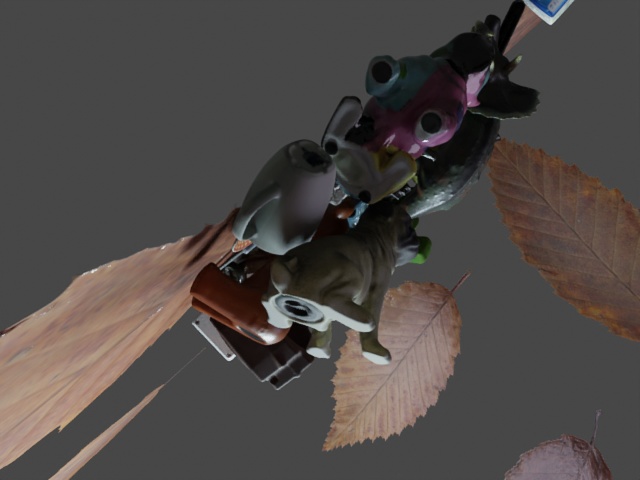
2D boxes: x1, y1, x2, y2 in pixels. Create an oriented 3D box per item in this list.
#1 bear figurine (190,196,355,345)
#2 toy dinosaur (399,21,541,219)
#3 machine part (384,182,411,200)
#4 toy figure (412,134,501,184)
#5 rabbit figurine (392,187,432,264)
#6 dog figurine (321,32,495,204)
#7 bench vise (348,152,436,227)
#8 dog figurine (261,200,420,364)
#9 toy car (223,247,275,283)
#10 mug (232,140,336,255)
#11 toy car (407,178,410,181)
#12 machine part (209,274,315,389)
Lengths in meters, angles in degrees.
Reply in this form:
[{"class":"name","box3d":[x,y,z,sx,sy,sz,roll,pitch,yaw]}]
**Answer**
[{"class":"bear figurine","box3d":[-0.049,0.019,0.638,0.196,0.132,0.120,-61,-177,-17]},{"class":"toy dinosaur","box3d":[0.219,-0.135,0.887,0.192,0.131,0.404,-102,-145,-71]},{"class":"machine part","box3d":[0.137,-0.094,1.068,0.084,0.039,0.139,-28,-179,-8]},{"class":"toy figure","box3d":[0.251,-0.168,1.022,0.180,0.082,0.089,-30,160,22]},{"class":"rabbit figurine","box3d":[0.166,-0.035,1.128,0.159,0.121,0.170,-17,-146,43]},{"class":"dog figurine","box3d":[0.113,-0.150,0.623,0.191,0.108,0.219,-50,172,38]},{"class":"bench vise","box3d":[0.052,-0.071,0.879,0.240,0.129,0.223,-46,176,-39]},{"class":"dog figurine","box3d":[0.028,0.012,0.568,0.172,0.121,0.190,60,42,-49]},{"class":"toy car","box3d":[-0.066,0.020,0.793,0.202,0.053,0.089,-8,-153,45]},{"class":"mug","box3d":[-0.037,-0.045,0.533,0.109,0.081,0.107,-21,154,-41]},{"class":"toy car","box3d":[0.126,-0.126,1.252,0.073,0.056,0.202,-43,-164,-28]},{"class":"machine part","box3d":[-0.099,0.144,0.924,0.087,0.201,0.201,-38,-179,6]}]
